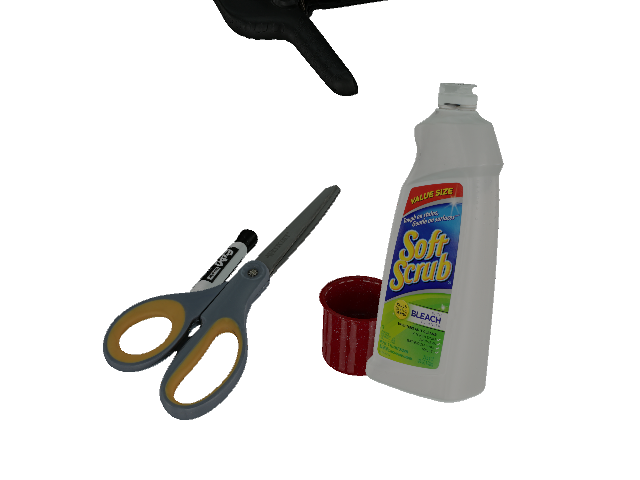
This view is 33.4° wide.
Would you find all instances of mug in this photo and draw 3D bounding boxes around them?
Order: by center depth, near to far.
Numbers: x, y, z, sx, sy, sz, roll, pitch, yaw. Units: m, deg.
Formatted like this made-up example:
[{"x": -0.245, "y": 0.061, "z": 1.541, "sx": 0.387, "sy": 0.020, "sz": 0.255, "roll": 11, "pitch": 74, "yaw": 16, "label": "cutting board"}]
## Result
[{"x": 0.052, "y": 0.102, "z": 1.194, "sx": 0.117, "sy": 0.081, "sz": 0.093, "roll": 27, "pitch": 38, "yaw": 36, "label": "mug"}]

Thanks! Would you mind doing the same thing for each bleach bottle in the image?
[{"x": 0.095, "y": -0.002, "z": 0.869, "sx": 0.103, "sy": 0.251, "sz": 0.067, "roll": 13, "pitch": 15, "yaw": 42, "label": "bleach bottle"}]

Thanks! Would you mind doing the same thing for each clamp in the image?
[{"x": -0.011, "y": -0.190, "z": 0.833, "sx": 0.172, "sy": 0.120, "sz": 0.039, "roll": 32, "pitch": -25, "yaw": 20, "label": "clamp"}]

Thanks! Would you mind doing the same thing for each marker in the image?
[{"x": -0.086, "y": 0.022, "z": 0.976, "sx": 0.020, "sy": 0.020, "sz": 0.121, "roll": 0, "pitch": 27, "yaw": 22, "label": "marker"}]

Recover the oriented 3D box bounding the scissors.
[{"x": -0.063, "y": 0.025, "z": 0.665, "sx": 0.096, "sy": 0.201, "sz": 0.016, "roll": 12, "pitch": -42, "yaw": 14, "label": "scissors"}]
